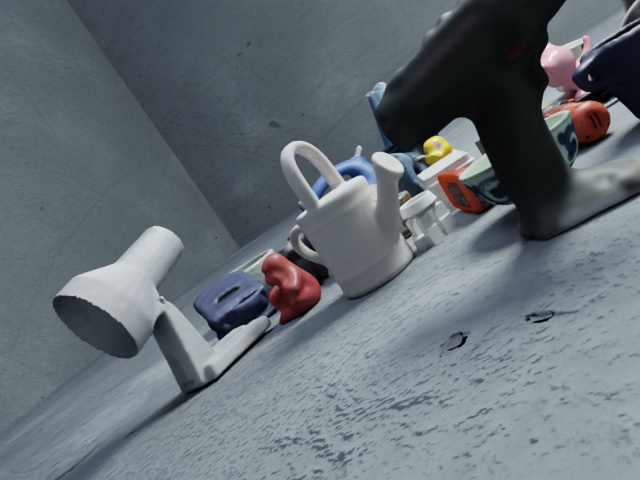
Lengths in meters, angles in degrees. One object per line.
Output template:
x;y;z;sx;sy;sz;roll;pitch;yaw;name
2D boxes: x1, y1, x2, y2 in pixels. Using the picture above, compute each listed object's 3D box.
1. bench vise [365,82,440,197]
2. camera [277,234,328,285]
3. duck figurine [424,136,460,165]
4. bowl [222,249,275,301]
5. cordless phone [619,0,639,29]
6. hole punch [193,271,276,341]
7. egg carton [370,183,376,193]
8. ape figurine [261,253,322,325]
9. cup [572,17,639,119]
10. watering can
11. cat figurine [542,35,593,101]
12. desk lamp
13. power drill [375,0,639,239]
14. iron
0.151;-0.187;1.049;0.121;0.220;0.208;-31;7;22;bench vise
0.008;0.003;0.890;0.143;0.101;0.136;-36;7;-16;camera
0.215;-0.141;0.986;0.077;0.086;0.105;-29;8;41;duck figurine
-0.141;0.092;1.107;0.167;0.075;0.167;-34;6;5;bowl
0.542;-0.427;1.014;0.148;0.185;0.094;-40;9;-40;cordless phone
-0.137;0.103;0.925;0.109;0.091;0.101;-37;7;-21;hole punch
0.073;-0.047;1.077;0.107;0.069;0.150;-30;7;32;egg carton
-0.047;0.060;0.786;0.076;0.092;0.077;-35;7;-11;ape figurine
0.321;-0.166;0.585;0.118;0.095;0.091;-35;7;-11;cup
0.027;-0.040;0.686;0.172;0.194;0.101;-33;7;12;watering can
0.413;-0.290;0.950;0.128;0.118;0.067;-35;7;-10;cat figurine
-0.209;0.099;0.764;0.117;0.213;0.204;-28;9;45;desk lamp
0.171;-0.117;0.465;0.229;0.208;0.076;-31;7;23;power drill
0.039;-0.090;1.254;0.259;0.141;0.118;-36;7;-17;iron
